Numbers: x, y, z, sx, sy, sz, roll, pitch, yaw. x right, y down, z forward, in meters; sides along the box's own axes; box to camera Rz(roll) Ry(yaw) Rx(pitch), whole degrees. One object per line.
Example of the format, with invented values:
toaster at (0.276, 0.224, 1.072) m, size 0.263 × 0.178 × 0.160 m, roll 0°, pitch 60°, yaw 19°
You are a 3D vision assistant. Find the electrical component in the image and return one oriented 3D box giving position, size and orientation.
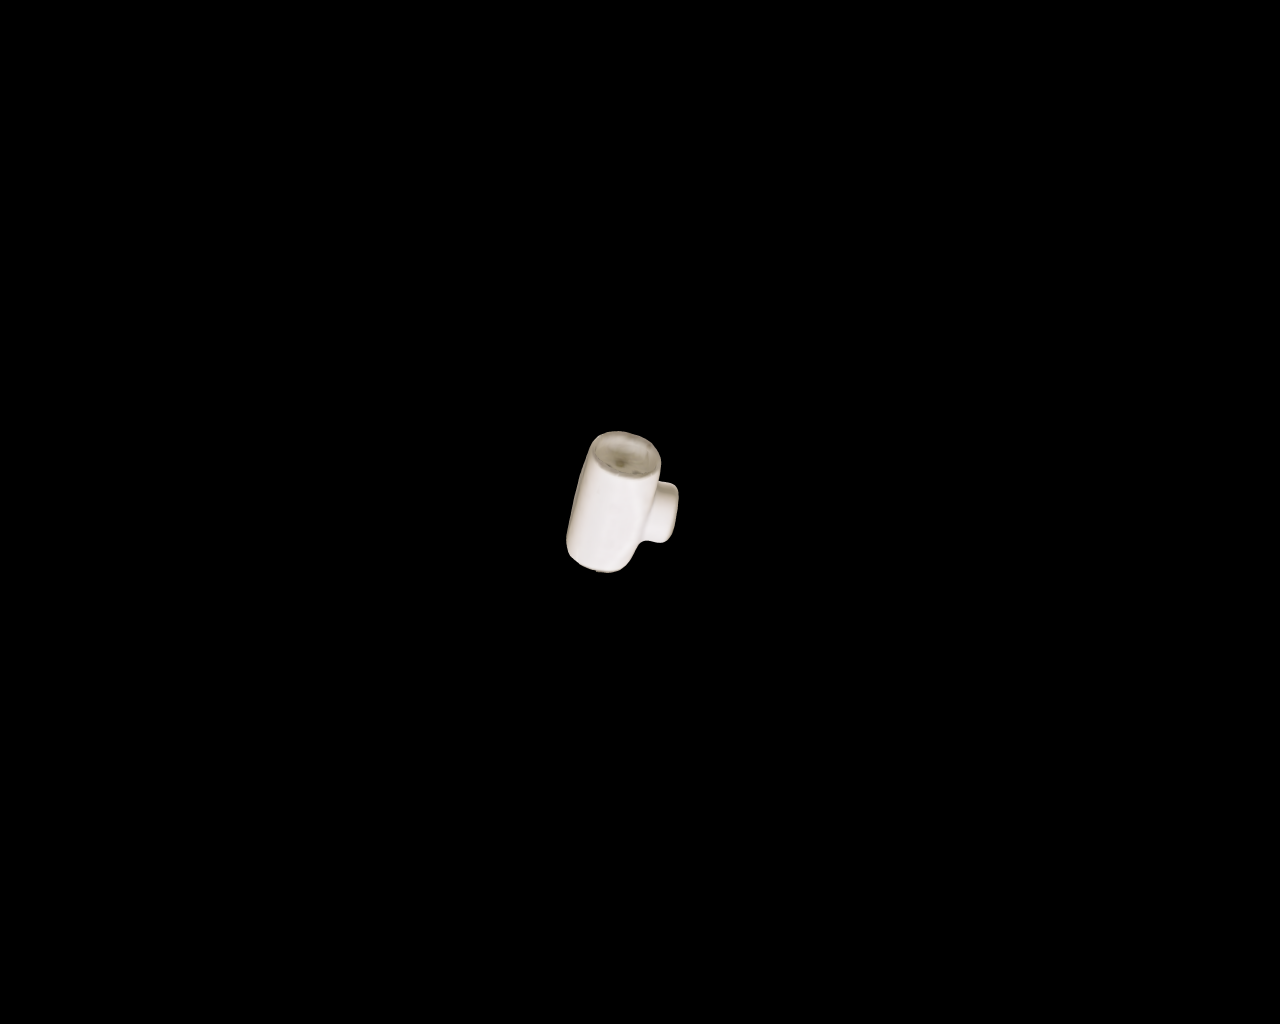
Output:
electrical component at (0.001, -0.003, 0.650) m, size 0.079 × 0.077 × 0.044 m, roll 11°, pitch 40°, yaw -9°
